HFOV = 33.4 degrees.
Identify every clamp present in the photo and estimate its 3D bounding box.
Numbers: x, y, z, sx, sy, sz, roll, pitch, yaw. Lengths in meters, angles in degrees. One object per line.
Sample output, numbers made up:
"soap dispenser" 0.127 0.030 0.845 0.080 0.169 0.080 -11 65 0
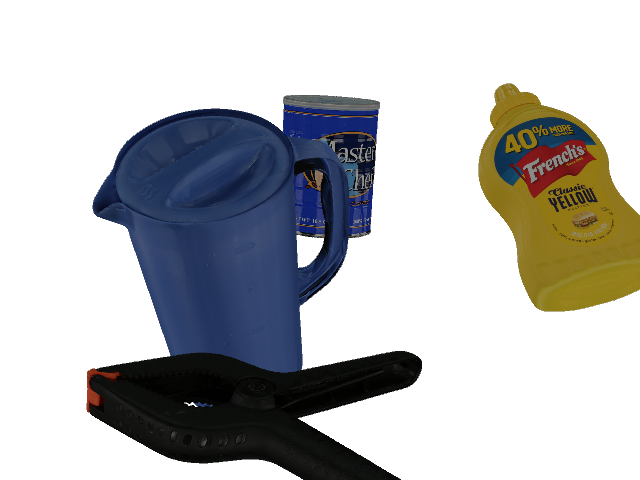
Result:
"clamp" -0.033 0.099 0.641 0.210 0.036 0.164 10 23 8

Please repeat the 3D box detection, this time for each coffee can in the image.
"coffee can" 0.008 -0.081 1.138 0.103 0.140 0.103 3 12 -1

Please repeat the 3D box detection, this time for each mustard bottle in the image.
"mustard bottle" 0.171 -0.043 0.796 0.096 0.192 0.058 -15 -33 -6

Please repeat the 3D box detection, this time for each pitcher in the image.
"pitcher" -0.066 0.025 0.846 0.149 0.243 0.144 17 48 23
